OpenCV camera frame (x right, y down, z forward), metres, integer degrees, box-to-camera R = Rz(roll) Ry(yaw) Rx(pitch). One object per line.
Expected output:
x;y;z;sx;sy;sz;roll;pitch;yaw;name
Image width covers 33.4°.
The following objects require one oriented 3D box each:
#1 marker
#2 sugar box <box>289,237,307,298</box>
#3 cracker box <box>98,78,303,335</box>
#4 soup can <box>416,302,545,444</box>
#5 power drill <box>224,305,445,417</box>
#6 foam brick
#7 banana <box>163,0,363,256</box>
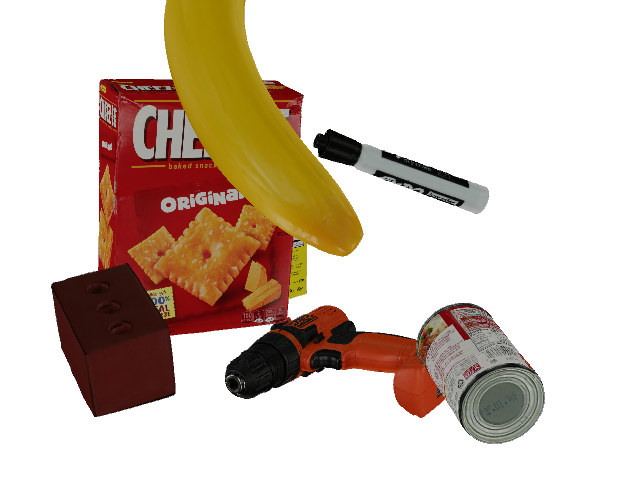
0.052;-0.044;0.681;0.121;0.020;0.020;19;-6;-18;marker
-0.053;-0.030;1.195;0.048;0.176;0.093;-15;28;-25;sugar box
-0.105;-0.028;0.920;0.164;0.214;0.072;-4;19;-25;cracker box
0.121;0.099;0.813;0.068;0.068;0.102;0;23;-14;soup can
0.026;0.115;1.006;0.188;0.057;0.184;9;21;30;power drill
-0.128;0.060;0.655;0.052;0.051;0.078;-15;37;-23;foam brick
-0.033;-0.077;0.486;0.069;0.198;0.037;-9;-30;-7;banana
